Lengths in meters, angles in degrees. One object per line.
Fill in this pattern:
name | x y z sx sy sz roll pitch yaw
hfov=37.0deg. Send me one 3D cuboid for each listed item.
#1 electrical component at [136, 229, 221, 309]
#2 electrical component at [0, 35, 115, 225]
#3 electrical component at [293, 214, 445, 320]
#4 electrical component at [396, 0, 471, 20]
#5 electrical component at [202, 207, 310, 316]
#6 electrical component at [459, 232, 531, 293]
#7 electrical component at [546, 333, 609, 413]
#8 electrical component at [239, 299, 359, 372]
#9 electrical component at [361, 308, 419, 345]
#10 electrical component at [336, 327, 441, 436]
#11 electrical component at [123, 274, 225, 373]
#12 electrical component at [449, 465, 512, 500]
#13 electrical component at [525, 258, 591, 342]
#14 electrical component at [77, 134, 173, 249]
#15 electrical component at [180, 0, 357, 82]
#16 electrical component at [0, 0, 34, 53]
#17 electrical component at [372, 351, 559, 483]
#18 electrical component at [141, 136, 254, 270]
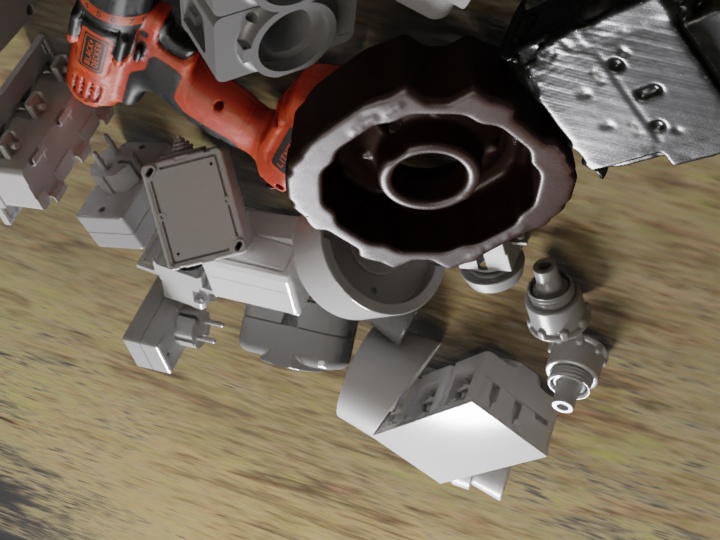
electrical component | -0.152 0.000 0.959 0.081 0.042 0.063 19 150 9
electrical component | -0.236 -0.103 0.794 0.063 0.121 0.078 8 144 19
electrical component | 0.002 -0.015 0.786 0.108 0.108 0.060 38 150 -20
electrical component | 0.042 -0.175 0.562 0.059 0.053 0.095 27 165 -4
electrical component | -0.085 -0.013 0.880 0.096 0.061 0.061 12 145 18
electrical component | 0.093 -0.017 0.779 0.066 0.048 0.055 4 134 29
electrical component | 0.168 0.083 0.855 0.048 0.062 0.048 17 146 12
electrical component | -0.054 0.055 0.940 0.095 0.059 0.054 12 180 18
electrical component | 0.014 0.029 0.896 0.065 0.044 0.044 27 147 4
electrical component | 0.023 0.096 0.935 0.064 0.099 0.099 23 147 13
electrical component | -0.164 0.051 0.999 0.076 0.083 0.047 11 145 18
electrical component | 0.119 0.197 1.062 0.055 0.045 0.045 17 146 11
electrical component | 0.143 0.019 0.799 0.048 0.048 0.062 2 134 30
electrical component | -0.185 -0.072 0.840 0.047 0.083 0.075 4 142 28
electrical component | -0.048 -0.180 0.581 0.061 0.089 0.150 58 159 27
electrical component | -0.279 -0.199 0.726 0.057 0.078 0.113 14 146 20
electrical component | 0.095 0.132 0.970 0.089 0.061 0.150 37 145 -18
electrical component | -0.123 -0.055 0.816 0.062 0.061 0.096 -14 98 2
